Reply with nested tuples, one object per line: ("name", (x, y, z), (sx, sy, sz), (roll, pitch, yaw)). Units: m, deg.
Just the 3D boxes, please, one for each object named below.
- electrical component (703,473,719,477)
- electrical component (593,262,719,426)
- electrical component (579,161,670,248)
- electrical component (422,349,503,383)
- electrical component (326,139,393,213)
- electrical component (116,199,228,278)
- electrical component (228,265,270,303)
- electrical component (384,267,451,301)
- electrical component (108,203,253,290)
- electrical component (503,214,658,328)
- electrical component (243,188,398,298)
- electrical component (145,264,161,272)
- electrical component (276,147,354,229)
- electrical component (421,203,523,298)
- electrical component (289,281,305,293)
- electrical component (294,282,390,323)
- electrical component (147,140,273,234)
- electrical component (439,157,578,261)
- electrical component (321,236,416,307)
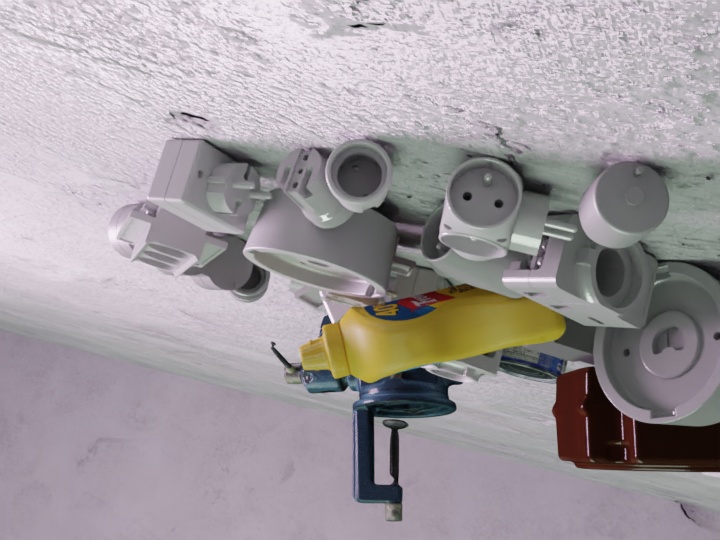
("electrical component", (0.375, 0.158, 1.017), (0.048, 0.099, 0.100), (9, 176, -44))
("electrical component", (0.219, 0.054, 0.723), (0.060, 0.108, 0.108), (17, 170, -38))
("electrical component", (0.139, -0.031, 0.586), (0.040, 0.040, 0.078), (16, 168, 0))
("electrical component", (0.059, 0.061, 1.070), (0.150, 0.061, 0.089), (22, 167, -26))
("electrical component", (0.000, -0.056, 0.662), (0.040, 0.040, 0.046), (15, 173, 4))
("electrical component", (-0.155, -0.037, 0.896), (0.079, 0.063, 0.121), (19, 168, -15))
("electrical component", (-0.115, 0.009, 1.097), (0.045, 0.045, 0.055), (17, 168, -4))
("electrical component", (0.041, 0.027, 0.972), (0.076, 0.047, 0.083), (11, 167, 22))
("electrical component", (-0.157, -0.021, 0.999), (0.138, 0.052, 0.074), (24, 166, -34))
("electrical component", (0.148, 0.002, 0.702), (0.089, 0.050, 0.056), (24, 166, -33))
("electrical component", (-0.025, -0.025, 0.782), (0.108, 0.060, 0.108), (15, 168, 3))
("electrical component", (-0.187, -0.020, 1.066), (0.043, 0.043, 0.062), (25, 164, -37))
("electrical component", (-0.028, -0.055, 0.706), (0.040, 0.040, 0.046), (8, 160, 35))
("electrical component", (0.074, -0.013, 0.747), (0.077, 0.044, 0.079), (23, 166, -31))
("electrical component", (-0.042, 0.008, 1.000), (0.079, 0.043, 0.077), (15, 168, 2))
("electrical component", (-0.009, 0.017, 0.920), (0.081, 0.063, 0.042), (-33, 149, 15))
("electrical component", (-0.096, -0.058, 0.760), (0.077, 0.047, 0.066), (6, 165, 38))
("electrical component", (0.090, -0.030, 0.645), (0.079, 0.044, 0.077), (14, 168, 7))
("electrical component", (0.000, 0.000, 0.860), (0.081, 0.063, 0.042), (17, 168, -1))
